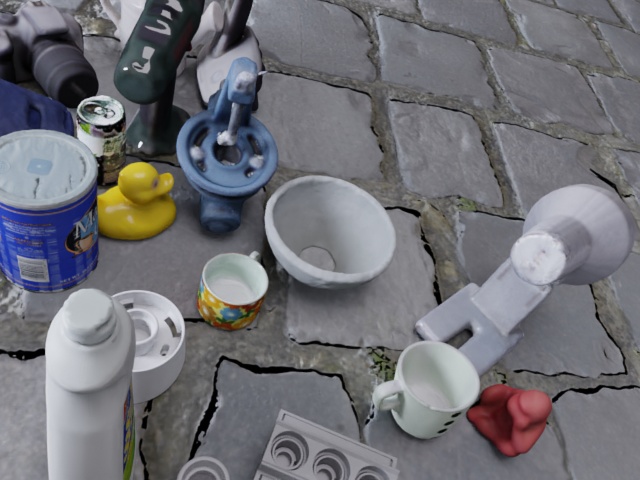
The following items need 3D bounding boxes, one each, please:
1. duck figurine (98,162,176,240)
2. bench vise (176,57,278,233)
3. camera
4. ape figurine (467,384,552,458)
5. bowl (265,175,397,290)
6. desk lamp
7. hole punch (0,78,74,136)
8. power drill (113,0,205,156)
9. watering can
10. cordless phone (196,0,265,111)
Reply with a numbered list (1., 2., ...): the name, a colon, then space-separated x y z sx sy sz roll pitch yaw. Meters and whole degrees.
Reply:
1. duck figurine: -0.218 -0.053 0.669 0.105 0.086 0.077 -11 56 -28
2. bench vise: -0.119 -0.146 0.694 0.122 0.219 0.207 -9 55 -26
3. camera: -0.371 -0.244 0.765 0.143 0.101 0.136 -26 64 -35
4. ape figurine: 0.215 0.189 0.620 0.076 0.092 0.078 11 48 -11
5. bowl: 0.007 0.003 0.713 0.168 0.074 0.167 11 48 -12
6. desk lamp: 0.246 0.045 0.672 0.204 0.213 0.117 -27 64 -36
7. hole punch: -0.349 -0.135 0.686 0.101 0.091 0.108 -3 52 -22
8. power drill: -0.200 -0.224 0.738 0.075 0.208 0.229 15 48 -7
9. watering can: -0.230 -0.341 0.836 0.173 0.194 0.100 0 51 -20
10. cordless phone: -0.124 -0.297 0.844 0.094 0.185 0.147 -3 52 -22
